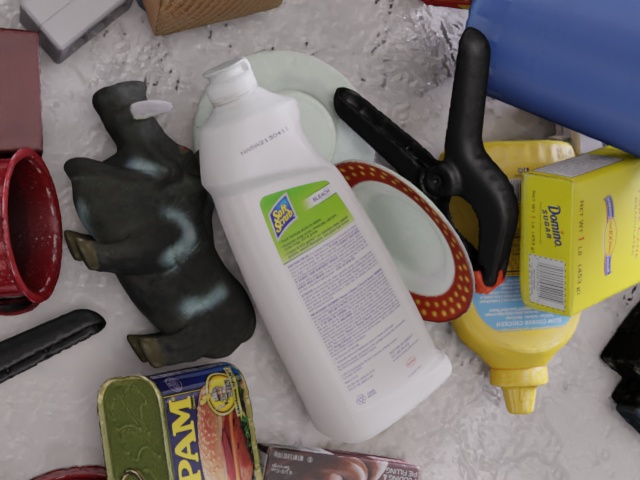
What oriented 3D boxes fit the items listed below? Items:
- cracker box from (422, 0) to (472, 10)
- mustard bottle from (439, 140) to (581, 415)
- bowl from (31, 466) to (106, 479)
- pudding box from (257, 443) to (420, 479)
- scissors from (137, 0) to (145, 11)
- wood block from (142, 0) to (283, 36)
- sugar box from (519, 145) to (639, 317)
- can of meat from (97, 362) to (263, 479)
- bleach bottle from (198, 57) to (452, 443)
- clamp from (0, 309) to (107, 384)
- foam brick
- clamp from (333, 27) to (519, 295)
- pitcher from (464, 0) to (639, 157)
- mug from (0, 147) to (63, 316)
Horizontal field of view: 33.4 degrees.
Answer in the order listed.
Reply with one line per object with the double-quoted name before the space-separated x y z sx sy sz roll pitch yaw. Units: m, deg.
"cracker box" 0.076 -0.285 0.709 0.213 0.072 0.164 42 77 -39
"mustard bottle" 0.137 0.027 0.759 0.096 0.058 0.191 -3 88 -16
"bowl" -0.148 0.227 0.672 0.162 0.055 0.162 1 87 -16
"pudding box" 0.006 0.189 0.724 0.113 0.039 0.090 11 85 -15
"scissors" -0.052 -0.229 0.739 0.201 0.016 0.096 -38 97 -14
"wood block" -0.091 -0.248 0.676 0.090 0.090 0.206 -18 83 -16
"sugar box" 0.206 -0.016 0.734 0.175 0.048 0.093 -18 113 -39
"can of meat" -0.086 0.131 0.673 0.083 0.058 0.102 -4 85 -52
"bleach bottle" -0.004 0.001 0.681 0.102 0.068 0.251 -34 111 -28
"clamp" -0.239 0.118 0.643 0.210 0.036 0.164 2 67 -9
"foam brick" -0.202 -0.091 0.672 0.051 0.053 0.078 -2 89 -16
"clamp" 0.075 -0.046 0.713 0.039 0.120 0.171 -20 99 -47
"pitcher" 0.225 -0.114 0.690 0.243 0.149 0.145 24 73 25
"mug" -0.207 0.003 0.649 0.081 0.117 0.093 -5 46 6
